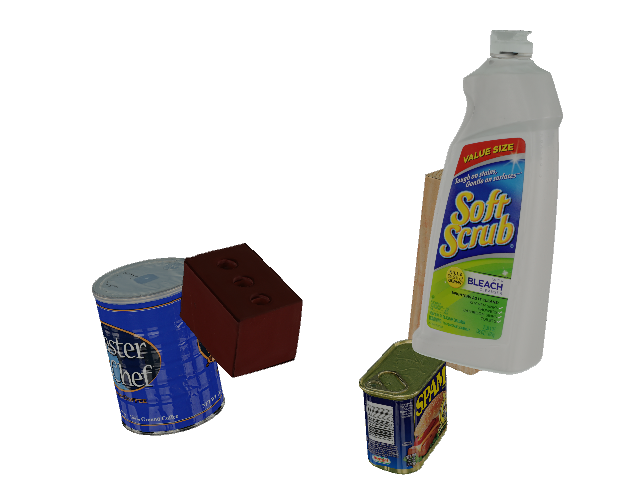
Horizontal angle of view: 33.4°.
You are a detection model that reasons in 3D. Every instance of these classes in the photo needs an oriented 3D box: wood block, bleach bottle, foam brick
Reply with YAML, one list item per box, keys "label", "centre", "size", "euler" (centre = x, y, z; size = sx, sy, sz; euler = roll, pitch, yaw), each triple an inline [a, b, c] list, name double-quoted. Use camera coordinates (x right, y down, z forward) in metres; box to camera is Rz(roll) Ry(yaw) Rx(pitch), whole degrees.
- label: "wood block"
  centre: [0.164, 0.028, 1.171]
  size: [0.090, 0.206, 0.090]
  euler: [19, 24, 34]
- label: "bleach bottle"
  centre: [0.128, -0.032, 0.807]
  size: [0.103, 0.251, 0.067]
  euler: [11, 15, 35]
- label: "foam brick"
  centre: [-0.056, 0.048, 0.739]
  size: [0.052, 0.051, 0.078]
  euler: [-15, 40, -34]

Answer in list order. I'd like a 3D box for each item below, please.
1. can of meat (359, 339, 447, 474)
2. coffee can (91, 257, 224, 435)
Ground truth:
- label: "can of meat"
  centre: [0.079, 0.151, 0.975]
  size: [0.058, 0.084, 0.101]
  euler: [8, 25, 27]
- label: "coffee can"
  centre: [-0.153, 0.099, 1.017]
  size: [0.103, 0.140, 0.103]
  euler: [-8, 18, 2]
